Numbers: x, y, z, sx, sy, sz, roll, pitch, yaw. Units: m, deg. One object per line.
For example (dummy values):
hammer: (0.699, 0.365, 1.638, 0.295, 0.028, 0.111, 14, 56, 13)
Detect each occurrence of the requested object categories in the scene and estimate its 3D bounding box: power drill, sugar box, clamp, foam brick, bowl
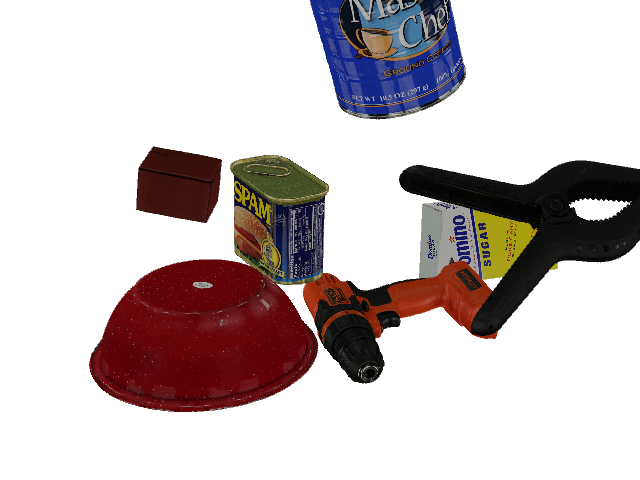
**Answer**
power drill: (0.088, 0.080, 1.117, 0.187, 0.057, 0.184, -6, 28, -14)
sugar box: (0.202, -0.003, 1.258, 0.175, 0.093, 0.048, -8, 18, -28)
clamp: (0.181, -0.008, 0.835, 0.210, 0.164, 0.036, -8, -37, -6)
foam brick: (-0.146, -0.058, 1.108, 0.078, 0.051, 0.053, 11, 31, 4)
bowl: (-0.082, 0.056, 0.747, 0.162, 0.055, 0.162, -2, 22, 0)

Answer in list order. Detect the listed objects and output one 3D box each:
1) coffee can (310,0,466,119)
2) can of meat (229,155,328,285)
coffee can: (0.045, -0.176, 0.790, 0.103, 0.140, 0.103, -13, 33, 8)
can of meat: (-0.037, -0.018, 0.931, 0.057, 0.084, 0.102, -13, 29, -28)
